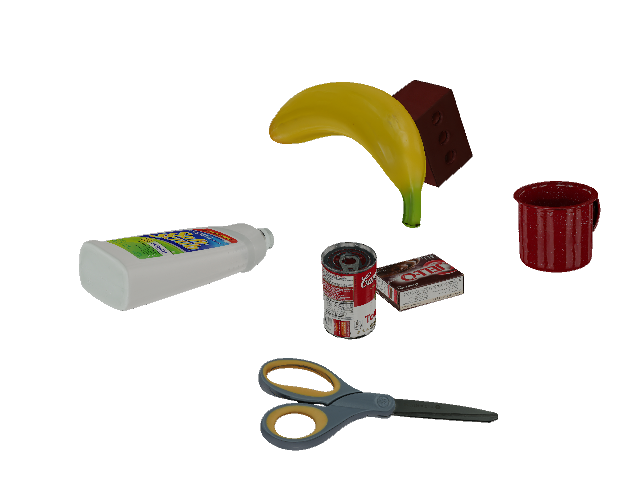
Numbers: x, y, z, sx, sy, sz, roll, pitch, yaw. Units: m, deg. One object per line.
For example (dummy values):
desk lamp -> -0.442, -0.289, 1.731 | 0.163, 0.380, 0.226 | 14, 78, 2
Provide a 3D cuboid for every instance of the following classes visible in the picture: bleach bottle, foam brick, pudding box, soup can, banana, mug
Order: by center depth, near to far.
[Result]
banana -> 0.018, -0.075, 0.727 | 0.037, 0.070, 0.198 | 22, 10, -34
foam brick -> 0.096, -0.099, 0.980 | 0.053, 0.078, 0.051 | -41, 38, -21
mug -> 0.277, -0.018, 1.220 | 0.117, 0.081, 0.093 | -20, 26, -34
bleach bottle -> -0.163, 0.019, 1.311 | 0.103, 0.068, 0.250 | 25, 28, 38
soup can -> 0.035, 0.063, 1.317 | 0.068, 0.102, 0.068 | -1, 31, 1
pudding box -> 0.144, 0.061, 1.585 | 0.113, 0.039, 0.090 | -16, 24, -20

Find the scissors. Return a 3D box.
scissors -> 0.038, 0.149, 0.877 | 0.202, 0.016, 0.096 | 16, 46, 11
